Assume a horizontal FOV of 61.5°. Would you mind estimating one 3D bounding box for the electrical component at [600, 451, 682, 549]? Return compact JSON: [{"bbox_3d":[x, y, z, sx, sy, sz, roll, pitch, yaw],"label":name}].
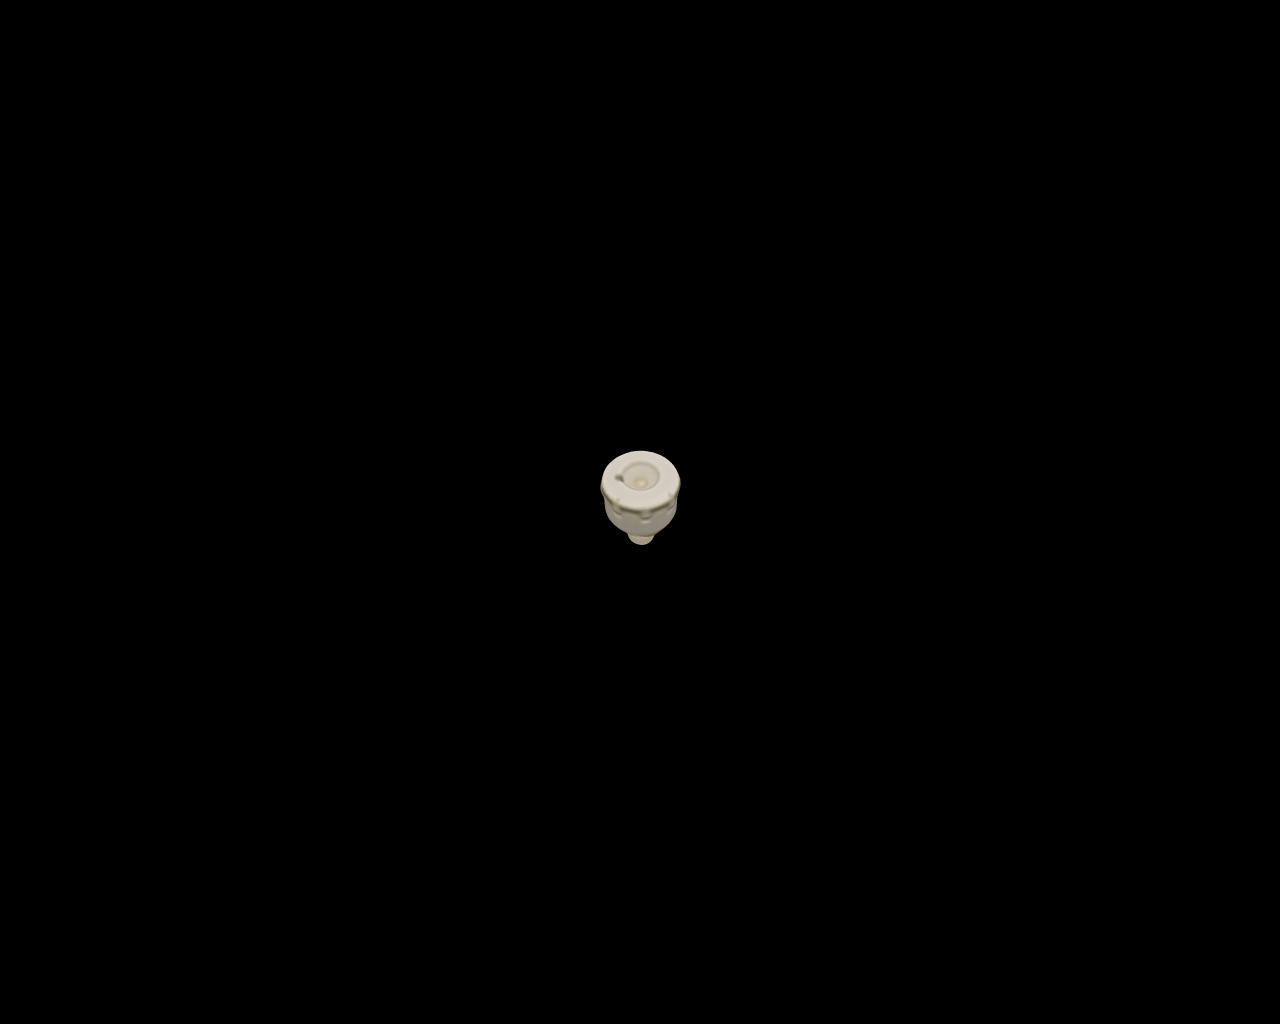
[{"bbox_3d":[0.001,-0.003,0.650,0.048,0.048,0.062,0,-39,0],"label":"electrical component"}]
